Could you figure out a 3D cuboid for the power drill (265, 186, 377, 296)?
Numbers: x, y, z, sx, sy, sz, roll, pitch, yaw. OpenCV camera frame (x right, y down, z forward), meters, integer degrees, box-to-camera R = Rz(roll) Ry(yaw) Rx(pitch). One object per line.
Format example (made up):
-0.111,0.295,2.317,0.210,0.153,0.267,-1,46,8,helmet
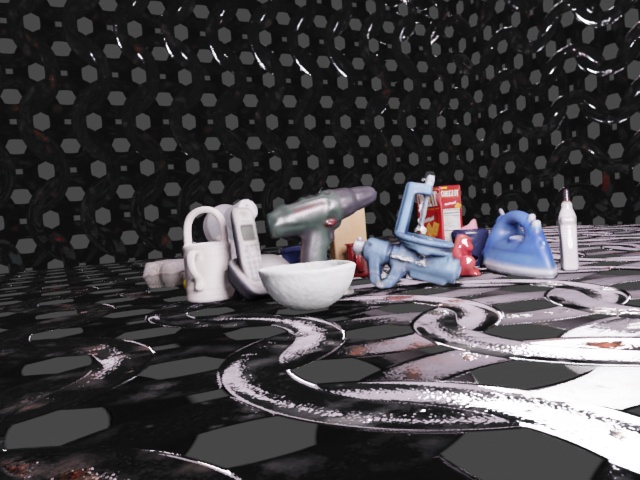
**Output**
0.010,0.004,1.116,0.230,0.208,0.075,-5,3,-18,power drill

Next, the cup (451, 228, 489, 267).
0.367,0.022,1.414,0.091,0.095,0.118,-3,3,39,cup

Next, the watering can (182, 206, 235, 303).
-0.235,0.027,1.200,0.101,0.194,0.172,-5,2,-9,watering can

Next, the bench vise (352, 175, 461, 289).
0.169,-0.015,1.140,0.207,0.220,0.121,-5,2,-2,bench vise

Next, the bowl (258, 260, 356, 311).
-0.020,0.079,0.971,0.167,0.075,0.167,-4,2,0,bowl

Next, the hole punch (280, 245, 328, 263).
-0.037,0.056,1.387,0.108,0.091,0.101,-4,2,12,hole punch

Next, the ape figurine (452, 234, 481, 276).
0.318,0.033,1.268,0.076,0.092,0.078,-3,3,30,ape figurine

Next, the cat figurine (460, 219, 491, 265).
0.406,0.004,1.492,0.067,0.118,0.127,-6,3,-33,cat figurine

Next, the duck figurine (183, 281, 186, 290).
-0.301,0.078,1.416,0.077,0.086,0.104,-5,2,-4,duck figurine

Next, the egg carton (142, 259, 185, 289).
-0.405,0.089,1.548,0.107,0.069,0.150,-4,2,13,egg carton

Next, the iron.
0.435,0.000,1.230,0.118,0.141,0.258,-5,2,-5,iron

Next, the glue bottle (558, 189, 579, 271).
0.532,-0.023,1.229,0.037,0.173,0.078,-4,3,19,glue bottle

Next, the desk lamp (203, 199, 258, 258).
-0.212,0.004,1.492,0.118,0.213,0.202,-6,3,-35,desk lamp

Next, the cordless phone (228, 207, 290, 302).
-0.117,0.024,1.151,0.093,0.185,0.148,-3,3,39,cordless phone
